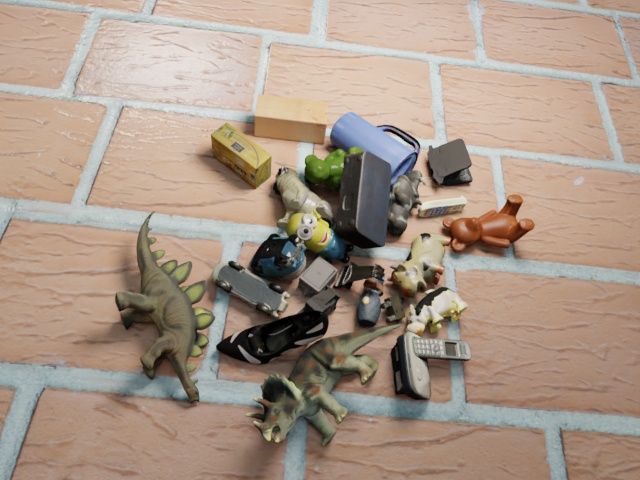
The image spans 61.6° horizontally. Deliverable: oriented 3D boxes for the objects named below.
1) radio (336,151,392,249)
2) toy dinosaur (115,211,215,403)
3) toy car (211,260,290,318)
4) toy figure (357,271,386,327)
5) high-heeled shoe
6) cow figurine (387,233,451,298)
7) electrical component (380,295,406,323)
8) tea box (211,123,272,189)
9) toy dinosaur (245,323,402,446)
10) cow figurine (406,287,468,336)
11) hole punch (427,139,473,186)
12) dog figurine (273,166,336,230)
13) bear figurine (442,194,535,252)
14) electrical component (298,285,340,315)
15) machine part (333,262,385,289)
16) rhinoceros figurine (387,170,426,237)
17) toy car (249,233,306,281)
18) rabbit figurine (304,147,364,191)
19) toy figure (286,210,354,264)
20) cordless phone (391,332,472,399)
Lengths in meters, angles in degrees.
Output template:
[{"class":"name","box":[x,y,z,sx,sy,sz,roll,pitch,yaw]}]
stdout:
[{"class":"radio","box":[0.112,-0.102,1.359,0.131,0.073,0.229,22,67,-45]},{"class":"toy dinosaur","box":[-0.356,0.144,1.227,0.198,0.105,0.471,-20,72,-26]},{"class":"toy car","box":[-0.167,0.115,1.287,0.202,0.056,0.073,28,76,9]},{"class":"toy figure","box":[0.126,0.135,1.310,0.058,0.064,0.154,13,58,4]},{"class":"high-heeled shoe","box":[-0.105,0.208,1.189,0.249,0.145,0.086,-6,58,-13]},{"class":"cow figurine","box":[0.248,0.061,1.357,0.127,0.085,0.195,18,53,11]},{"class":"electrical component","box":[0.183,0.168,1.304,0.094,0.021,0.063,-8,75,-51]},{"class":"tea box","box":[-0.216,-0.231,1.473,0.170,0.098,0.068,39,62,14]},{"class":"toy dinosaur","box":[0.005,0.292,1.175,0.192,0.131,0.405,33,54,12]},{"class":"cow figurine","box":[0.264,0.171,1.303,0.167,0.068,0.098,-21,58,-22]},{"class":"hole punch","box":[0.378,-0.215,1.556,0.116,0.092,0.142,-18,61,16]},{"class":"dog figurine","box":[-0.037,-0.108,1.429,0.172,0.121,0.191,30,33,-28]},{"class":"bear figurine","box":[0.439,-0.041,1.423,0.196,0.131,0.120,0,56,-14]},{"class":"electrical component","box":[-0.012,0.166,1.266,0.048,0.074,0.119,41,57,18]},{"class":"machine part","box":[0.095,0.084,1.311,0.039,0.139,0.084,53,51,-25]},{"class":"rhinoceros figurine","box":[0.223,-0.103,1.435,0.112,0.073,0.190,28,74,-25]},{"class":"toy car","box":[-0.087,0.049,1.308,0.102,0.162,0.109,48,56,-30]},{"class":"rabbit figurine","box":[0.021,-0.193,1.440,0.170,0.121,0.159,-6,15,-42]},{"class":"toy figure","box":[-0.004,-0.001,1.341,0.180,0.089,0.082,32,48,-29]},{"class":"cordless phone","box":[0.262,0.289,1.224,0.184,0.088,0.146,4,58,-10]}]
